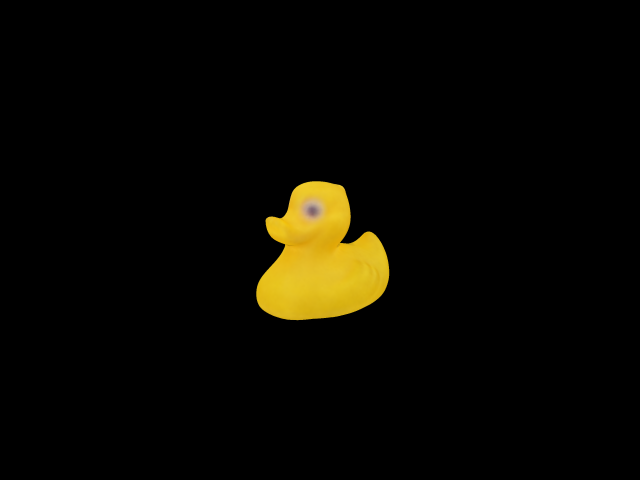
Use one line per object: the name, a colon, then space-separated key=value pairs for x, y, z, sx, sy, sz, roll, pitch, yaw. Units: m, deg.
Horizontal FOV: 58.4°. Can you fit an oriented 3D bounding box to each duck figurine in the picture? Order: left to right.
duck figurine: x=0.004 y=0.001 z=0.400 sx=0.105 sy=0.086 sz=0.077 roll=-11 pitch=17 yaw=-37
